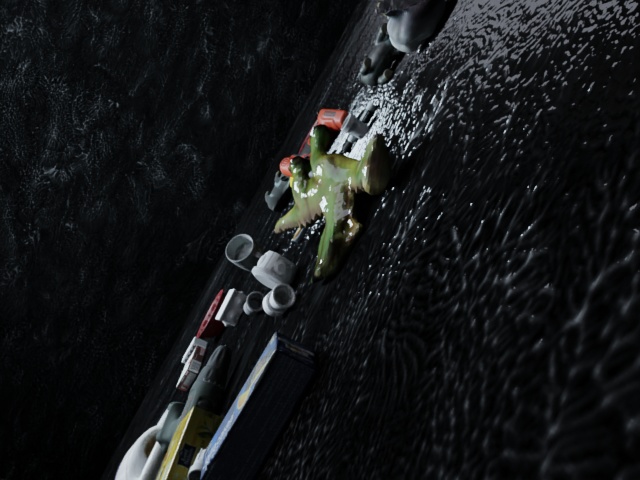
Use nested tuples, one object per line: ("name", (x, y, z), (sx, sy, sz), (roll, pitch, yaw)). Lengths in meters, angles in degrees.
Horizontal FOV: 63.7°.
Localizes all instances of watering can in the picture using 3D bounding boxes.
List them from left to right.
("watering can", (-0.400, 0.539, 1.132), (0.220, 0.103, 0.356), (-52, 15, 40))

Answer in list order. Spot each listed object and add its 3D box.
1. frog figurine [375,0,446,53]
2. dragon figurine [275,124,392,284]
("frog figurine", (0.181, -0.418, 0.989), (0.157, 0.123, 0.139), (46, -122, -65))
("dragon figurine", (0.003, -0.042, 0.836), (0.402, 0.122, 0.249), (-52, 23, 45))
